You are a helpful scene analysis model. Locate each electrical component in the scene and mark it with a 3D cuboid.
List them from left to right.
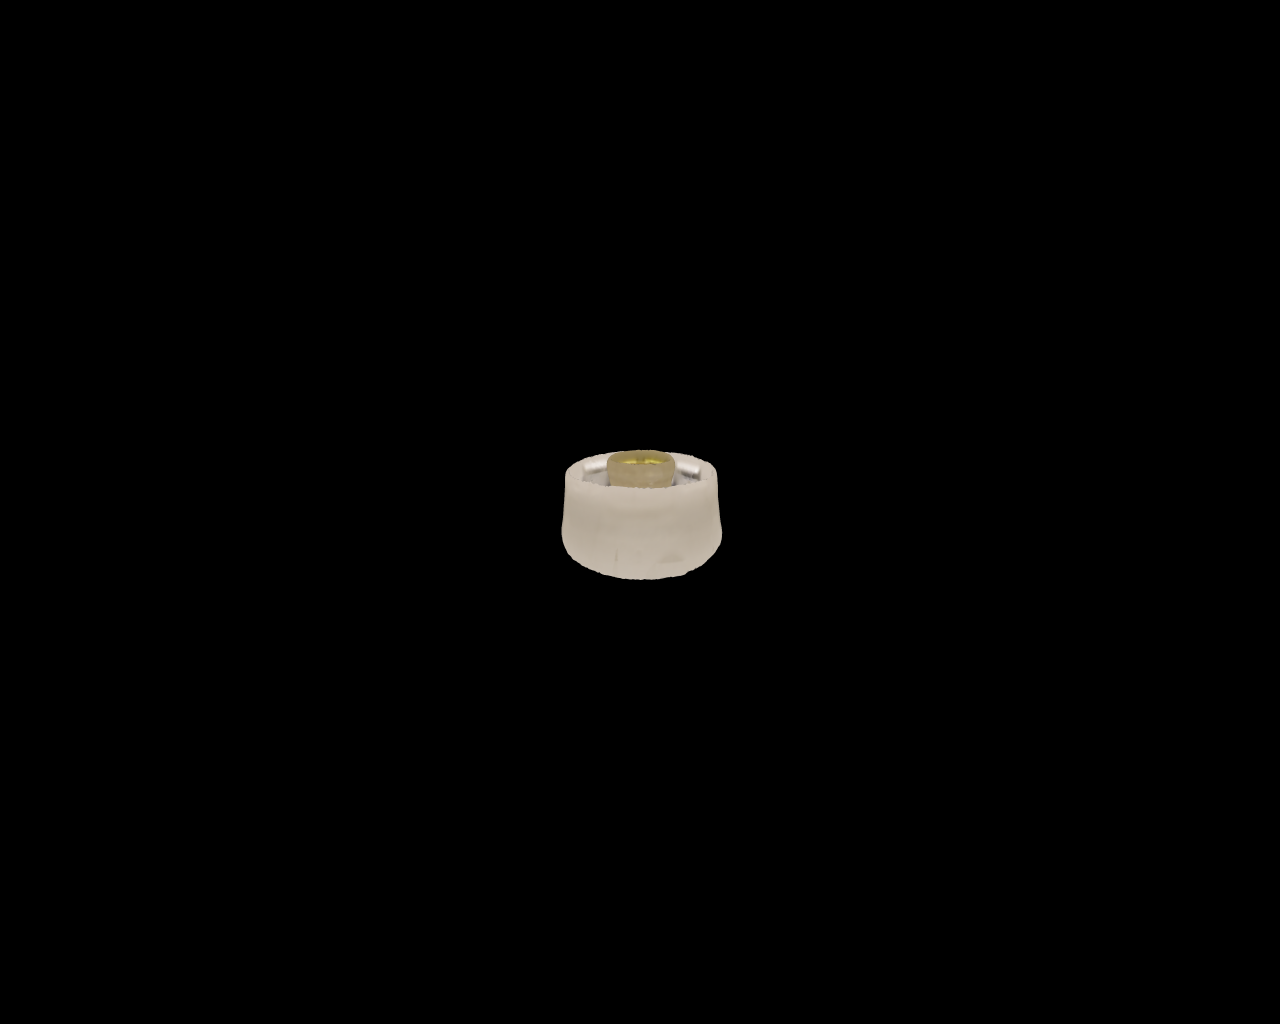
[{"bbox_3d":[0.001,-0.003,0.650,0.099,0.064,0.099,0,17,0],"label":"electrical component"}]
